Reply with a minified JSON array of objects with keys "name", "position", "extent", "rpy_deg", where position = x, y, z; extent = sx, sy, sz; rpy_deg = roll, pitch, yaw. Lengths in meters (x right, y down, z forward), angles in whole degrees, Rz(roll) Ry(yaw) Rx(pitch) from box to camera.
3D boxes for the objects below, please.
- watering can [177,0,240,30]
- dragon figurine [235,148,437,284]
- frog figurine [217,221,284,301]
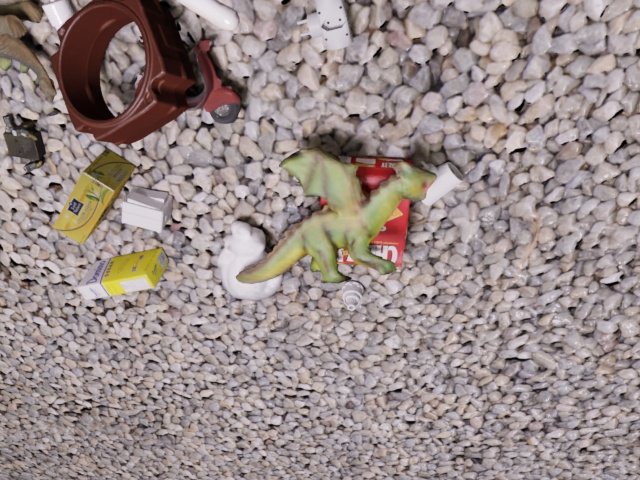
[{"name":"watering can","position":[-0.256,-0.381,0.682],"extent":[0.346,0.228,0.103],"rpy_deg":[31,107,-15]},{"name":"dragon figurine","position":[0.003,-0.045,0.901],"extent":[0.409,0.124,0.240],"rpy_deg":[-9,107,16]},{"name":"frog figurine","position":[-0.142,0.044,1.046],"extent":[0.138,0.125,0.155],"rpy_deg":[19,141,17]}]
